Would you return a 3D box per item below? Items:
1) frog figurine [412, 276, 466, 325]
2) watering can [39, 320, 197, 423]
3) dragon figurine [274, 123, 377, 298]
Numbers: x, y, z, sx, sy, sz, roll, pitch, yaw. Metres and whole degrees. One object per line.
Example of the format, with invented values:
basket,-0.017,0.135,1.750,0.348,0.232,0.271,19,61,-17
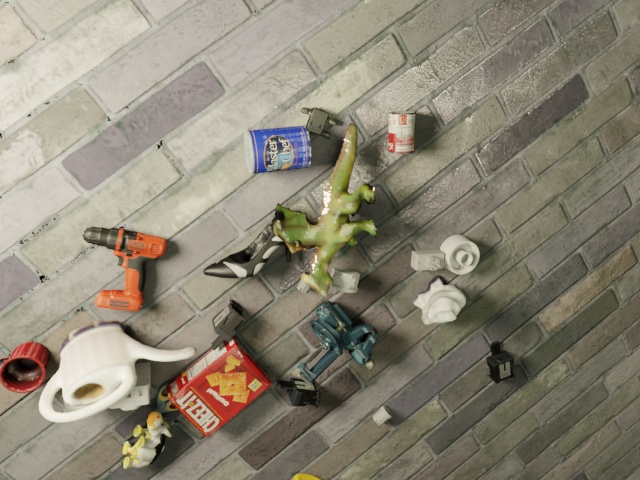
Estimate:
frog figurine,0.345,0.188,1.425,0.138,0.161,0.121,-25,114,-8
watering can,-0.465,0.273,1.176,0.349,0.229,0.101,-25,135,-13
dragon figurine,0.004,-0.063,1.250,0.244,0.123,0.406,-14,104,-25
